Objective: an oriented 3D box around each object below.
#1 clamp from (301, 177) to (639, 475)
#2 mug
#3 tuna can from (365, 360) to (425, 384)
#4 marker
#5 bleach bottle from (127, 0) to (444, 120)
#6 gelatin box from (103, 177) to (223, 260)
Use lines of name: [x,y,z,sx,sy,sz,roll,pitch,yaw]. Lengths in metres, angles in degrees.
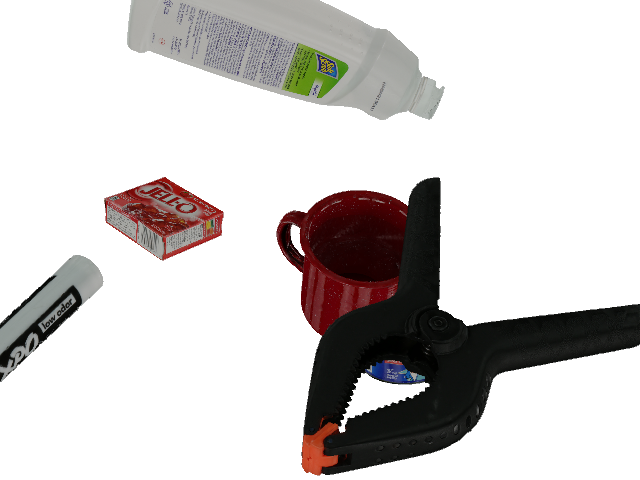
clamp: [0.058,0.048,0.587,0.209,0.036,0.165,-31,54,-28]
mug: [0.018,0.019,0.786,0.117,0.081,0.093,26,51,16]
tuna can: [0.080,0.105,1.032,0.086,0.034,0.086,-1,22,0]
marker: [-0.135,0.049,0.441,0.020,0.020,0.121,0,36,39]
bleach bottle: [-0.025,-0.153,0.852,0.251,0.068,0.103,22,-30,-3]
gelatin box: [-0.147,-0.023,0.998,0.089,0.030,0.073,31,39,34]
